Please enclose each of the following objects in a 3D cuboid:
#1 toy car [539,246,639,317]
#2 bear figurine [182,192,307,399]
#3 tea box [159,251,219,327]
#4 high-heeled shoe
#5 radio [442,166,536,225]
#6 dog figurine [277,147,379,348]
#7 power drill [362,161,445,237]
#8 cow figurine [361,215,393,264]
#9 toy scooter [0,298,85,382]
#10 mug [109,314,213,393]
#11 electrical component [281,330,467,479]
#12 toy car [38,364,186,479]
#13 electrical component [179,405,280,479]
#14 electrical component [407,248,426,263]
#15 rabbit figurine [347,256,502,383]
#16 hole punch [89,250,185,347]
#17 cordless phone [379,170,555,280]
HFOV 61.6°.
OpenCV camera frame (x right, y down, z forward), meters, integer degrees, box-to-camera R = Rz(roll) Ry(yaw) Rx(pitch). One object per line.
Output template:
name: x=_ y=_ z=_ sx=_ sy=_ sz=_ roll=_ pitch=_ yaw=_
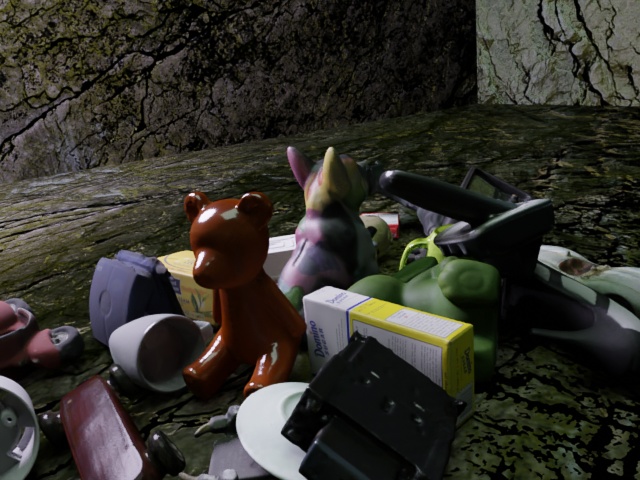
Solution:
toy car: x=0.331 y=0.051 z=0.662 sx=0.073 sy=0.056 sz=0.202 roll=-16 pitch=20 yaw=-27
bear figurine: x=-0.085 y=0.056 z=0.530 sx=0.120 sy=0.195 sz=0.132 roll=5 pitch=40 yaw=27
tea box: x=-0.172 y=0.064 z=0.771 sx=0.170 sy=0.068 sz=0.098 roll=6 pitch=15 yaw=36
high-heeled shoe: x=0.285 y=0.074 z=0.590 sx=0.145 sy=0.086 sz=0.249 roll=8 pitch=18 yaw=8
radio: x=0.278 y=-0.041 z=0.863 sx=0.131 sy=0.073 sz=0.229 roll=28 pitch=27 yaw=10
dog figurine: x=-0.001 y=-0.002 z=0.654 sx=0.191 sy=0.219 sz=0.109 roll=-31 pitch=26 yaw=-35
power drill: x=0.164 y=-0.075 z=0.999 sx=0.208 sy=0.085 sz=0.232 roll=21 pitch=23 yaw=21
cow figurine: x=0.057 y=0.016 z=0.835 sx=0.127 sy=0.085 sz=0.195 roll=-4 pitch=16 yaw=30
toy scooter: x=-0.393 y=0.132 z=0.651 sx=0.184 sy=0.075 sz=0.135 roll=11 pitch=26 yaw=32
mug: x=-0.184 y=0.117 z=0.611 sx=0.107 sy=0.080 sz=0.109 roll=-3 pitch=21 yaw=43
electrical component: x=0.041 y=0.142 z=0.410 sx=0.115 sy=0.058 sz=0.134 roll=31 pitch=29 yaw=12
toy car: x=-0.185 y=0.176 z=0.468 sx=0.089 sy=0.053 sz=0.202 roll=-38 pitch=28 yaw=-22
electrical component: x=-0.064 y=0.178 z=0.430 sx=0.078 sy=0.045 sz=0.102 roll=-7 pitch=18 yaw=4
electrical component: x=0.183 y=0.026 z=0.849 sx=0.094 sy=0.021 sz=0.063 roll=1 pitch=19 yaw=24
rabbit figurine: x=0.111 y=0.065 z=0.594 sx=0.170 sy=0.121 sz=0.159 roll=3 pitch=13 yaw=20
hole punch: x=-0.250 y=0.081 z=0.701 sx=0.142 sy=0.115 sz=0.092 roll=11 pitch=33 yaw=45
cordless phone: x=0.143 y=-0.027 z=0.594 sx=0.184 sy=0.088 sz=0.146 roll=20 pitch=-4 yaw=-5
